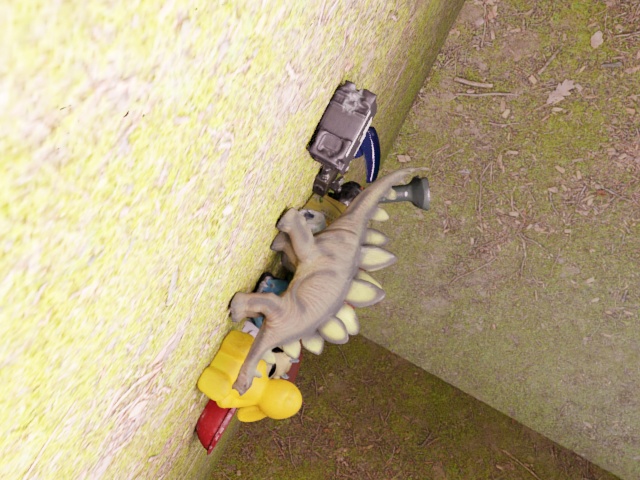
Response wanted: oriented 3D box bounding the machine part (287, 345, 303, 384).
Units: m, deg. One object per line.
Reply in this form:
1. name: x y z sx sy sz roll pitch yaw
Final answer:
1. machine part: -0.124 0.319 1.319 0.201 0.087 0.201 -68 -165 -14

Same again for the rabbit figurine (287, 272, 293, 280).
1. rabbit figurine: -0.029 0.115 1.167 0.170 0.121 0.159 -87 -158 -65

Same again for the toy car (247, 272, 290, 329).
1. toy car: -0.062 0.126 0.972 0.109 0.103 0.161 -60 157 -11

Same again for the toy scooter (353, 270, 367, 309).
1. toy scooter: 0.051 0.067 1.012 0.135 0.075 0.184 -65 178 27

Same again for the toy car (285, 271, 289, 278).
1. toy car: -0.029 0.038 1.329 0.202 0.053 0.089 -57 170 -35

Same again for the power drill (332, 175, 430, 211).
1. power drill: 0.128 -0.090 1.158 0.232 0.207 0.085 -102 -177 -80

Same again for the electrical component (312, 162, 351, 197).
1. electrical component: 0.025 -0.120 0.988 0.078 0.045 0.102 -60 175 -32

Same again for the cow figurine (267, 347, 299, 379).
1. cow figurine: -0.126 0.262 1.112 0.085 0.127 0.195 -60 174 23

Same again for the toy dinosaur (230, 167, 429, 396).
1. toy dinosaur: 0.010 0.042 0.850 0.471 0.199 0.105 -59 178 -12

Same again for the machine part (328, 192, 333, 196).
1. machine part: -0.007 -0.036 1.191 0.139 0.039 0.084 -63 -179 -30

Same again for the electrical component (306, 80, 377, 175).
1. electrical component: 0.034 -0.159 0.786 0.115 0.058 0.134 -60 176 2

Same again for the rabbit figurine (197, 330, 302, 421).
1. rabbit figurine: -0.117 0.263 0.937 0.162 0.173 0.122 106 9 -50

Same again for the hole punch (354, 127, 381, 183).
1. hole punch: 0.092 -0.182 1.130 0.115 0.092 0.142 -67 170 17

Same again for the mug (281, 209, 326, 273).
1. mug: -0.015 0.004 0.967 0.081 0.110 0.107 -50 155 -47

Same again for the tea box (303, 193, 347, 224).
1. tea box: -0.002 -0.003 1.068 0.068 0.098 0.169 -58 173 -44
